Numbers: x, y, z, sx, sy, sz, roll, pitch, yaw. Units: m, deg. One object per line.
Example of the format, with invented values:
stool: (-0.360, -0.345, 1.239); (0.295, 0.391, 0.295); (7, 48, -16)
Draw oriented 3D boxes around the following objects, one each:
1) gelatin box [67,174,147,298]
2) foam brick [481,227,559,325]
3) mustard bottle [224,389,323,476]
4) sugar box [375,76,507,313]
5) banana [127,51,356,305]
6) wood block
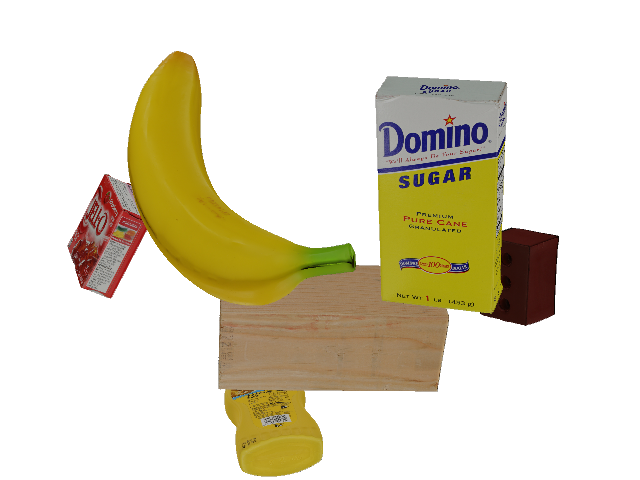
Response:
gelatin box: (-0.174, -0.006, 0.871); (0.030, 0.073, 0.089); (24, 13, -28)
foam brick: (0.183, 0.033, 0.984); (0.053, 0.078, 0.051); (12, 20, 41)
mustard bottle: (-0.063, 0.196, 1.258); (0.096, 0.058, 0.192); (-9, 29, -10)
sugar box: (0.091, -0.033, 0.810); (0.093, 0.176, 0.048); (5, 31, 17)
banana: (-0.057, -0.027, 0.515); (0.069, 0.037, 0.198); (-25, 47, -15)
wood block: (0.007, 0.082, 1.011); (0.206, 0.090, 0.091); (1, 30, -6)
